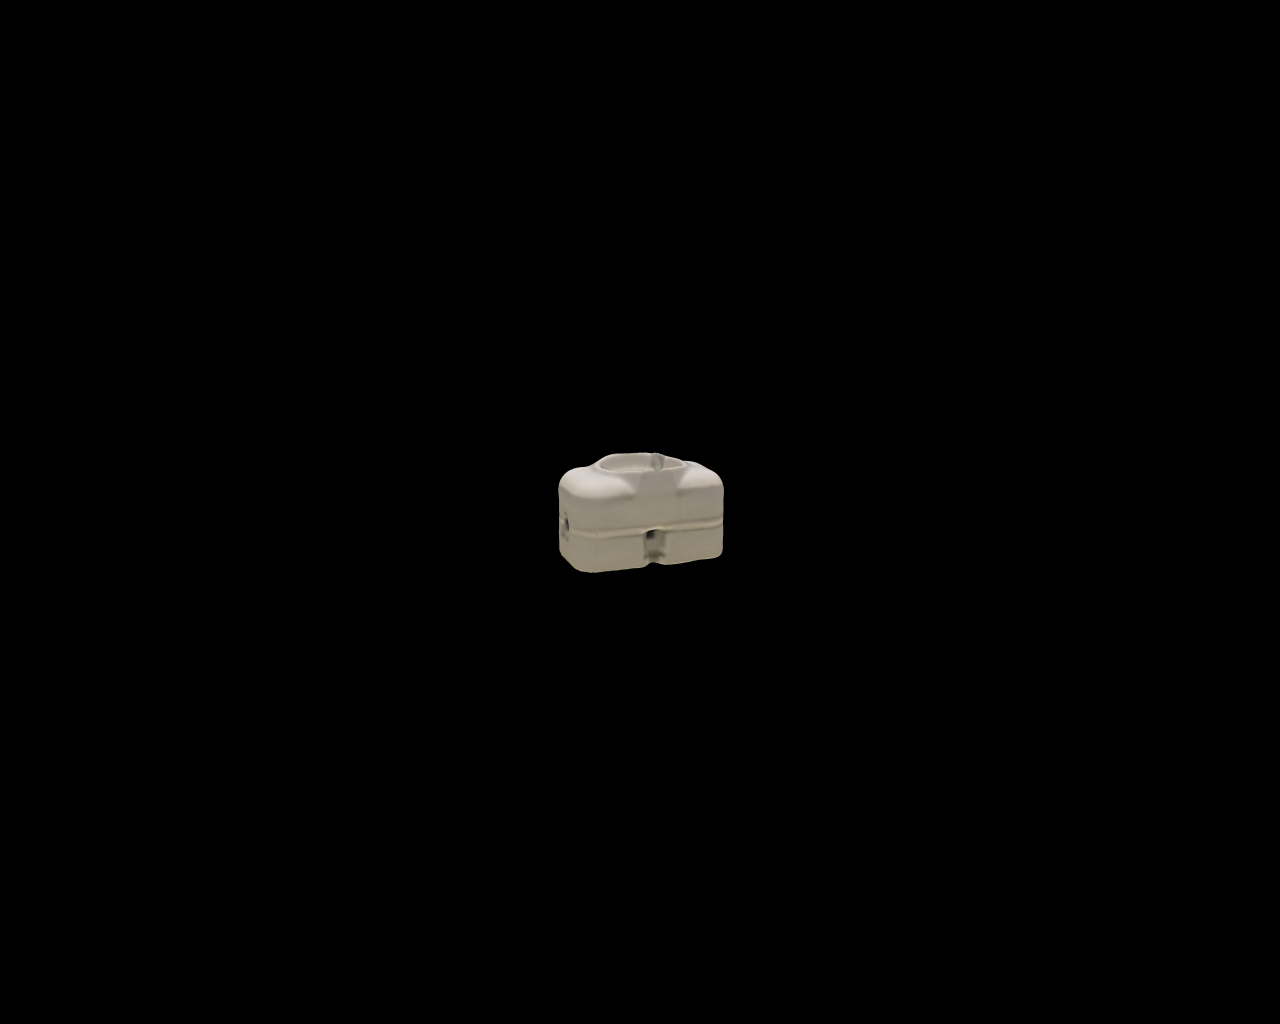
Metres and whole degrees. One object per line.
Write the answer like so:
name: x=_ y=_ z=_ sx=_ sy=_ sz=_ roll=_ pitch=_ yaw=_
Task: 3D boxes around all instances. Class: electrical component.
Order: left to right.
electrical component: x=0.001 y=-0.003 z=0.650 sx=0.095 sy=0.059 sz=0.054 roll=-5 pitch=16 yaw=-18
